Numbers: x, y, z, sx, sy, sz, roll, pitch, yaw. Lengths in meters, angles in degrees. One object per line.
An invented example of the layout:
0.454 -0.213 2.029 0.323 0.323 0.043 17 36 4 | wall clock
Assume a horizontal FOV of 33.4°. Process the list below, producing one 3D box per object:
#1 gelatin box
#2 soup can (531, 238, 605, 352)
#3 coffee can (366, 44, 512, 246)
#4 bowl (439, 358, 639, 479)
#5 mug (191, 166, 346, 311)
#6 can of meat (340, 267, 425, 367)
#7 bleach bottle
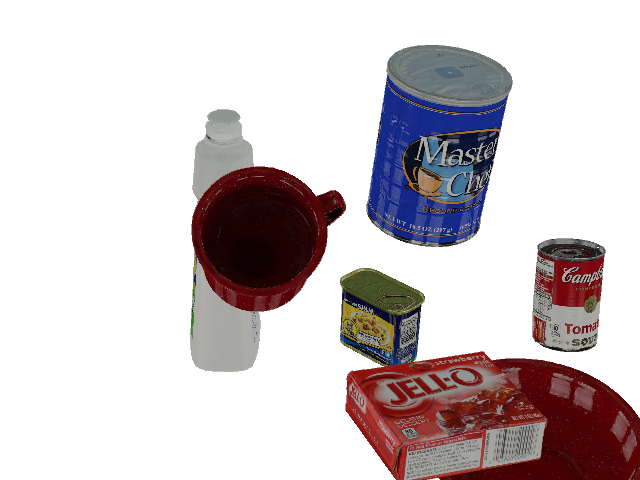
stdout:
0.067 0.095 0.587 0.089 0.030 0.073 -5 26 -20 | gelatin box
0.255 0.056 1.102 0.068 0.102 0.068 0 17 0 | soup can
0.098 -0.081 0.905 0.102 0.140 0.103 5 34 -3 | coffee can
0.151 0.157 0.770 0.162 0.055 0.162 -1 36 1 | bowl
-0.034 -0.002 0.766 0.117 0.093 0.081 -30 -11 -13 | mug
0.070 0.092 1.252 0.102 0.084 0.057 25 36 37 | can of meat
-0.088 -0.004 0.981 0.068 0.251 0.102 1 32 -3 | bleach bottle
